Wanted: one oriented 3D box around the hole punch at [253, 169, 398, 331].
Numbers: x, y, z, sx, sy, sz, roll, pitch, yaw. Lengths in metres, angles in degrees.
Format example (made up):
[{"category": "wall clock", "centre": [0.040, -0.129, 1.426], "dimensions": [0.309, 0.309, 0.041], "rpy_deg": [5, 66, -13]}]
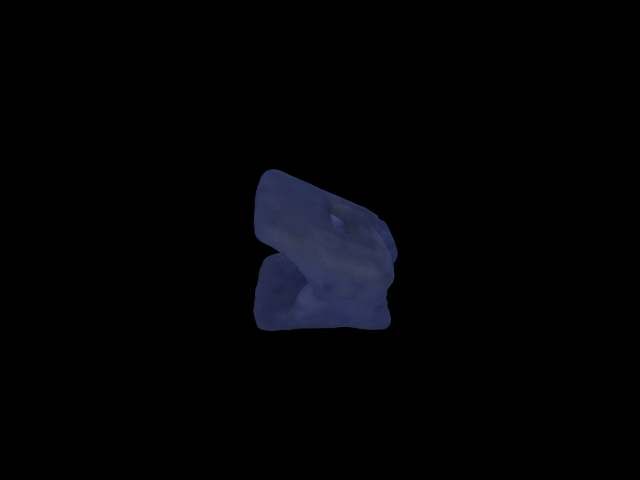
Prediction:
[{"category": "hole punch", "centre": [0.004, 0.001, 0.400], "dimensions": [0.101, 0.091, 0.108], "rpy_deg": [-1, 28, -2]}]
